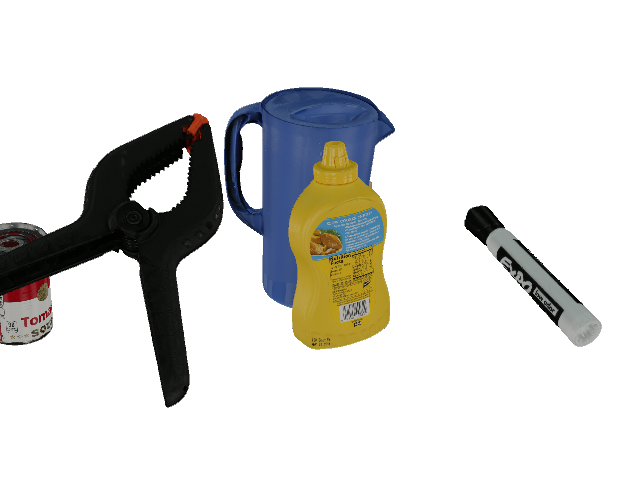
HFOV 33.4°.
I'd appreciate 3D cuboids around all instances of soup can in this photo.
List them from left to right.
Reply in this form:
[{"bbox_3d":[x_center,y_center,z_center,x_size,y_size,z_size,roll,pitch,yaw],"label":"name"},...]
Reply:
[{"bbox_3d":[-0.299,0.043,1.044,0.068,0.102,0.068,3,28,-2],"label":"soup can"}]

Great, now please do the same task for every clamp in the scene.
[{"bbox_3d":[-0.117,0.003,0.707,0.164,0.209,0.036,30,-31,9],"label":"clamp"}]

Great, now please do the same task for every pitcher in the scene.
[{"bbox_3d":[-0.018,-0.047,1.227,0.144,0.243,0.149,-20,36,-40],"label":"pitcher"}]

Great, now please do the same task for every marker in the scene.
[{"bbox_3d":[0.120,0.017,0.621,0.020,0.020,0.121,0,34,-30],"label":"marker"}]

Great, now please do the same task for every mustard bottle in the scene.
[{"bbox_3d":[0.017,0.001,0.994,0.096,0.192,0.058,-14,25,-26],"label":"mustard bottle"}]

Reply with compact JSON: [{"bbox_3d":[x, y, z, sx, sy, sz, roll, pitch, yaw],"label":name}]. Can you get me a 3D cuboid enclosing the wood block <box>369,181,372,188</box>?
[{"bbox_3d":[0.032,-0.016,1.649,0.091,0.090,0.206,4,25,2],"label":"wood block"}]
